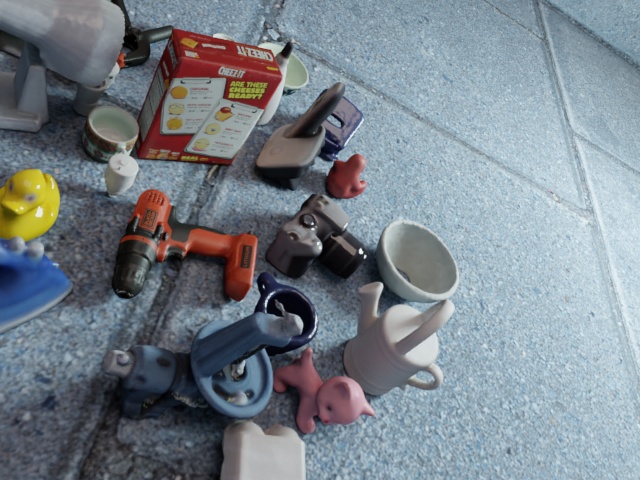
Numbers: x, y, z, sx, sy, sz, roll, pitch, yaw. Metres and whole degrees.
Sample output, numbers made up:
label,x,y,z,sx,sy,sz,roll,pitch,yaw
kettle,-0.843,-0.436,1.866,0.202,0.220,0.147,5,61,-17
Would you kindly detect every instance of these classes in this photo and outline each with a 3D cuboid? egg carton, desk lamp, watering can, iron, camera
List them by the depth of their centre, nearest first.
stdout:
label,x,y,z,sx,sy,sz,roll,pitch,yaw
iron,-0.385,0.033,0.604,0.259,0.141,0.118,-6,61,-38
egg carton,-0.069,0.291,0.675,0.107,0.069,0.150,16,49,-24
desk lamp,-0.390,-0.250,0.774,0.204,0.213,0.118,-1,57,-36
watering can,0.117,0.141,0.836,0.173,0.193,0.101,34,44,-8
camera,0.009,0.003,0.937,0.137,0.100,0.143,41,43,-1

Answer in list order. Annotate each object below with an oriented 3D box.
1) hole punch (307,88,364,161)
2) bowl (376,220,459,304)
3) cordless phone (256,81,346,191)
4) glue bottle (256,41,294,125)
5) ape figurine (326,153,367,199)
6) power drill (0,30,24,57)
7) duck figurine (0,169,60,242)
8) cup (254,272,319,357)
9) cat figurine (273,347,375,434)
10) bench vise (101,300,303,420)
label,x,y,z,sx,sy,sz,roll,pitch,yaw
hole punch,0.022,-0.229,1.137,0.109,0.091,0.101,36,43,-6
bowl,0.161,0.050,1.027,0.168,0.074,0.167,19,48,-22
cordless phone,-0.026,-0.191,1.005,0.094,0.184,0.147,30,44,-12
glue bottle,-0.091,-0.295,1.050,0.037,0.173,0.078,-22,71,-43
ape figurine,0.057,-0.126,1.080,0.076,0.092,0.077,-26,74,-45
power drill,-0.413,-0.366,0.853,0.230,0.208,0.075,22,46,-19
duck figurine,-0.370,-0.057,0.727,0.078,0.086,0.104,31,44,-11
cup,-0.069,0.112,0.800,0.092,0.094,0.117,-16,67,-42
cat figurine,0.008,0.201,0.767,0.067,0.117,0.127,-25,73,-44
bench vise,-0.123,0.145,0.644,0.208,0.219,0.121,-7,61,-39
